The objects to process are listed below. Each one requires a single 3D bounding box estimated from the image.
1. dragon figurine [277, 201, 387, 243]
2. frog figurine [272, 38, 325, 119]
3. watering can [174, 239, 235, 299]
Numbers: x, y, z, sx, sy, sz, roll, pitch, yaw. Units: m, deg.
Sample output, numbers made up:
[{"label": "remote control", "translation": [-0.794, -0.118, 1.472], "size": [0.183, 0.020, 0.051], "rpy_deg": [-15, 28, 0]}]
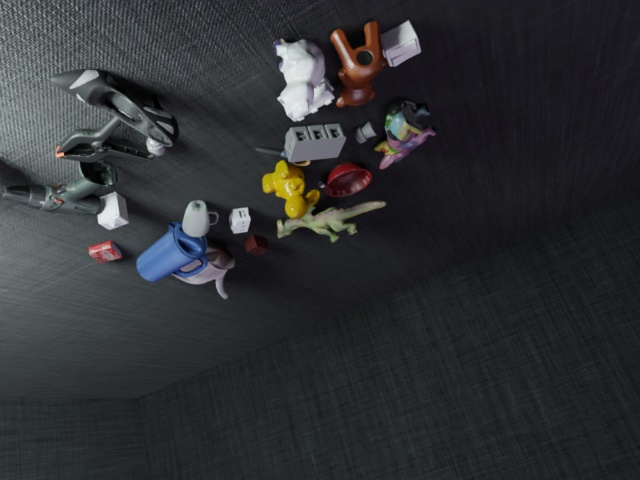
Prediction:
[{"label": "dragon figurine", "translation": [0.005, -0.090, 1.796], "size": [0.241, 0.124, 0.405], "rpy_deg": [18, 146, -42]}, {"label": "frog figurine", "translation": [-0.035, -0.353, 1.129], "size": [0.123, 0.162, 0.134], "rpy_deg": [-13, 155, -17]}, {"label": "watering can", "translation": [-0.406, 0.110, 1.909], "size": [0.222, 0.106, 0.343], "rpy_deg": [-29, 137, 25]}]
